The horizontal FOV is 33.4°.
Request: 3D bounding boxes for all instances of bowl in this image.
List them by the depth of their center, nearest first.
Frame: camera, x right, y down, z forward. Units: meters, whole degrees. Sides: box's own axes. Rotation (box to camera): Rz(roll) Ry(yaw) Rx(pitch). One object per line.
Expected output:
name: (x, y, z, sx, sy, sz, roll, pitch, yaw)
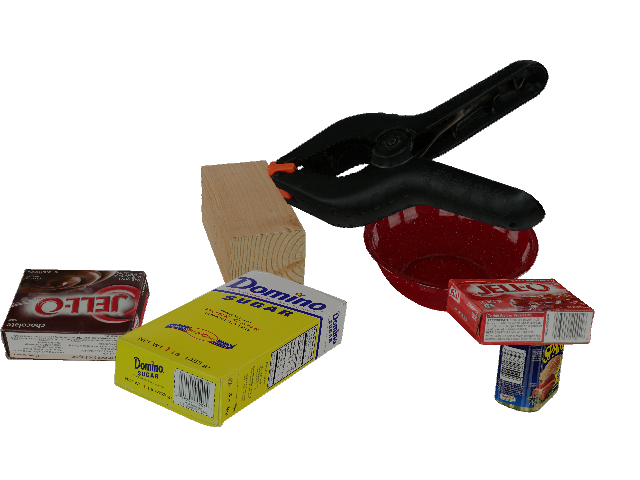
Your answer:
bowl: (0.120, 0.018, 1.002, 0.162, 0.055, 0.162, 1, 35, -1)

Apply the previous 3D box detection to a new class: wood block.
wood block: (-0.088, -0.016, 1.332, 0.090, 0.090, 0.206, -6, 29, -14)

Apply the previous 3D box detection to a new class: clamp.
clamp: (0.052, -0.039, 0.607, 0.172, 0.039, 0.120, -17, 39, 18)

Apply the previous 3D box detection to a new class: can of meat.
can of meat: (0.234, 0.135, 1.186, 0.058, 0.084, 0.101, 12, 16, 29)

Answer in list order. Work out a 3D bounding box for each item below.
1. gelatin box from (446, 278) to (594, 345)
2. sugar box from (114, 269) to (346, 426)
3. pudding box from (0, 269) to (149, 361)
gelatin box: (0.147, 0.051, 0.795, 0.089, 0.030, 0.073, 1, 16, -12)
sugar box: (-0.062, 0.075, 0.804, 0.093, 0.048, 0.175, 18, 26, 25)
pudding box: (-0.213, 0.065, 0.939, 0.113, 0.039, 0.090, -1, 33, 1)
